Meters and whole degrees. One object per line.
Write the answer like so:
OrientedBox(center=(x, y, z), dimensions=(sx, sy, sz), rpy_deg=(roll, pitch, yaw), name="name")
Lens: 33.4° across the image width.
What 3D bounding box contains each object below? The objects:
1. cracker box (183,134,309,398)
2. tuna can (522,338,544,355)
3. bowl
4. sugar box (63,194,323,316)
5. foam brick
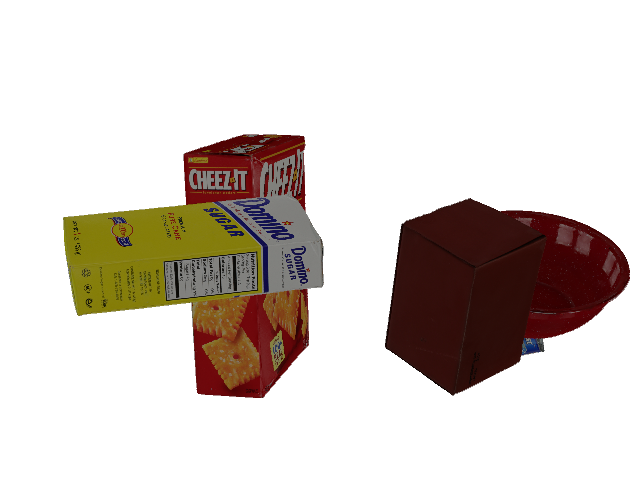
OrientedBox(center=(-0.061, 0.016, 0.977), dimensions=(0.072, 0.214, 0.164), rpy_deg=(2, 12, 14), name="cracker box")
OrientedBox(center=(0.226, 0.086, 1.203), dimensions=(0.034, 0.086, 0.086), rpy_deg=(-13, -3, 14), name="tuna can")
OrientedBox(center=(0.181, 0.036, 0.925), dimensions=(0.162, 0.055, 0.162), rpy_deg=(1, 32, -1), name="bowl")
OrientedBox(center=(-0.093, 0.007, 0.772), dimensions=(0.176, 0.048, 0.093), rpy_deg=(-9, 26, -12), name="sugar box")
OrientedBox(center=(0.071, 0.027, 0.534), dimensions=(0.052, 0.078, 0.051), rpy_deg=(-19, 39, -36), name="foam brick")
